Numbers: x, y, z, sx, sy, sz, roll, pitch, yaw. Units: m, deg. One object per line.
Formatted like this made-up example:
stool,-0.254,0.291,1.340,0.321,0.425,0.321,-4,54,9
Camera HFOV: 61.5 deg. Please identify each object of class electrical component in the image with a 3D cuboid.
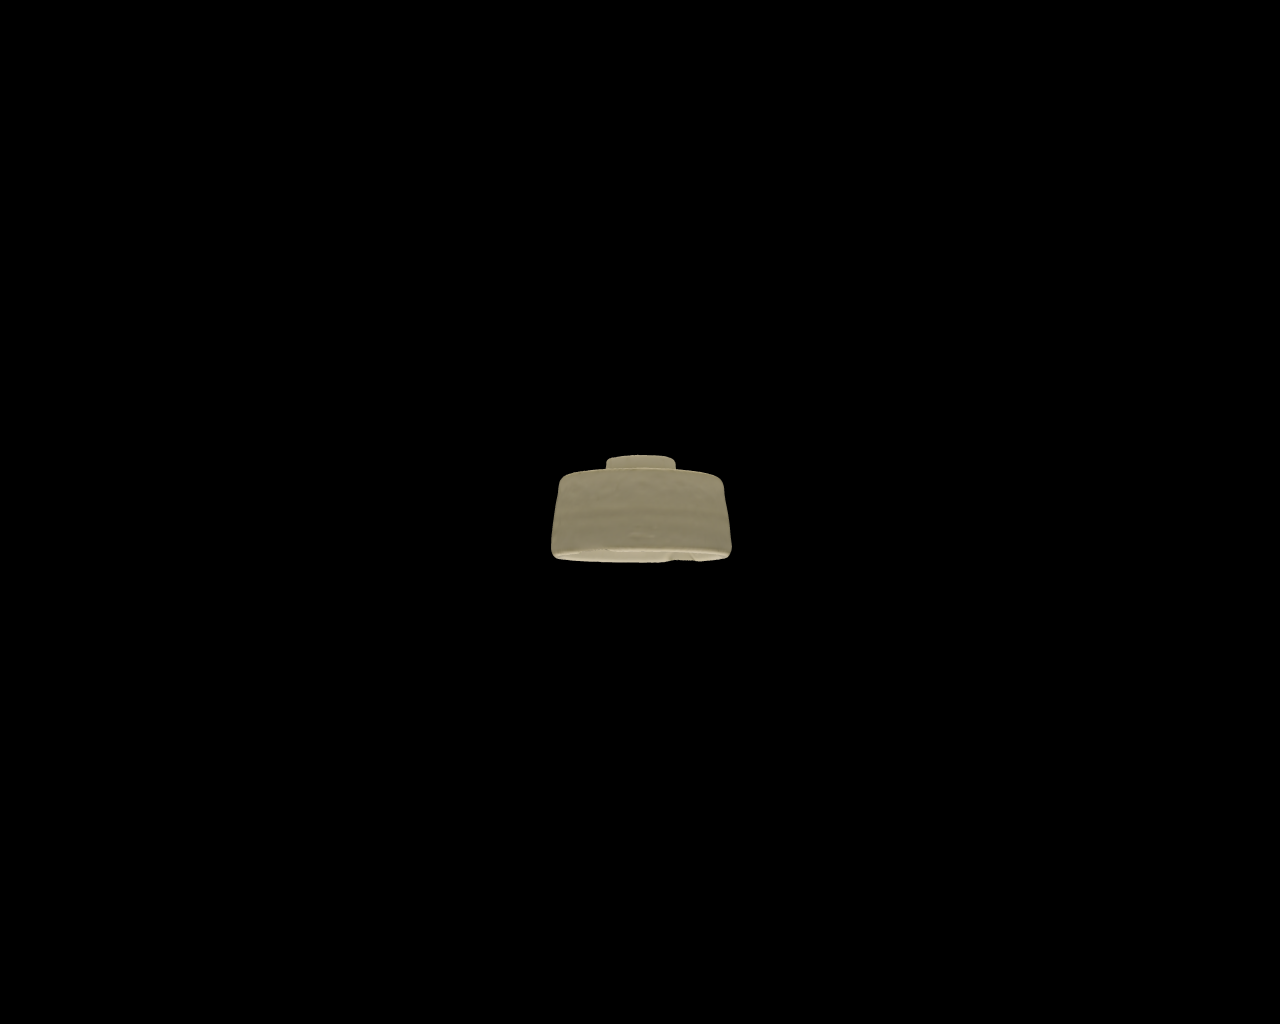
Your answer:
electrical component,0.001,-0.003,0.650,0.108,0.060,0.108,0,-6,0
